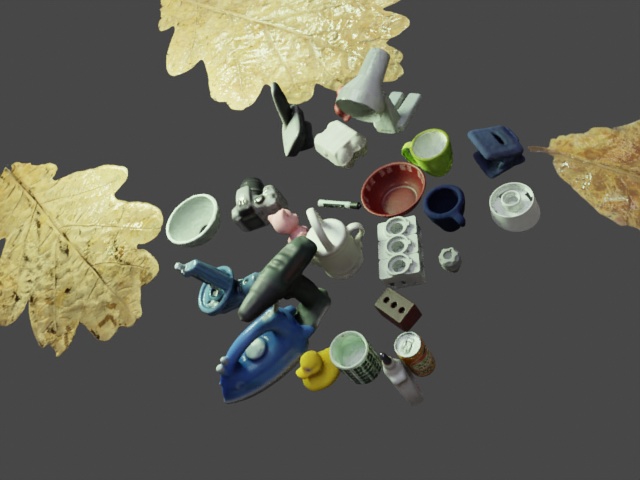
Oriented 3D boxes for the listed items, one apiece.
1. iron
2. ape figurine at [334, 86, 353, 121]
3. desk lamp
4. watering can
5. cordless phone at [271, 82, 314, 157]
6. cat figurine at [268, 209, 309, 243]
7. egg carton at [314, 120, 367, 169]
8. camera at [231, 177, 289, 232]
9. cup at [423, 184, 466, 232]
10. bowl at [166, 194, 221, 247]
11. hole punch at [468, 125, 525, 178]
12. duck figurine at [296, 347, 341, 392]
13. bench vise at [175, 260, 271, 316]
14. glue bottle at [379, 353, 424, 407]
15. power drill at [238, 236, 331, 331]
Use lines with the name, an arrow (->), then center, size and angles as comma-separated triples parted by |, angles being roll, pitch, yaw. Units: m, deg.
iron -> -0.143, 0.242, 1.241 | 0.258, 0.142, 0.118 | -44, 49, -6
ape figurine -> 0.073, -0.394, 1.612 | 0.077, 0.092, 0.076 | -11, 53, 22
desk lamp -> 0.149, -0.369, 1.471 | 0.117, 0.214, 0.203 | 16, 67, 36
watering can -> 0.013, 0.006, 1.290 | 0.173, 0.195, 0.100 | -43, 48, -5
cordless phone -> -0.096, -0.338, 1.600 | 0.094, 0.186, 0.147 | -23, 50, 13
cat figurine -> -0.067, -0.028, 1.409 | 0.067, 0.118, 0.127 | -45, 49, -7
egg carton -> 0.054, -0.256, 1.539 | 0.107, 0.070, 0.149 | -45, 49, -6
camera -> -0.170, -0.114, 1.537 | 0.143, 0.101, 0.136 | -20, 50, 15
cup -> 0.287, -0.053, 1.251 | 0.091, 0.095, 0.117 | -36, 48, 1
bowl -> -0.339, -0.041, 1.594 | 0.167, 0.075, 0.167 | -14, 52, 19
hole punch -> 0.402, -0.216, 1.307 | 0.101, 0.091, 0.108 | -29, 49, 7
duck figurine -> -0.005, 0.258, 1.193 | 0.104, 0.086, 0.077 | -43, 48, -5
bench vise -> -0.221, 0.091, 1.339 | 0.207, 0.220, 0.121 | -29, 49, 8
glue bottle -> 0.144, 0.248, 1.062 | 0.037, 0.174, 0.078 | -34, 48, 3
power drill -> -0.063, 0.116, 1.244 | 0.075, 0.209, 0.230 | 16, 66, 36
